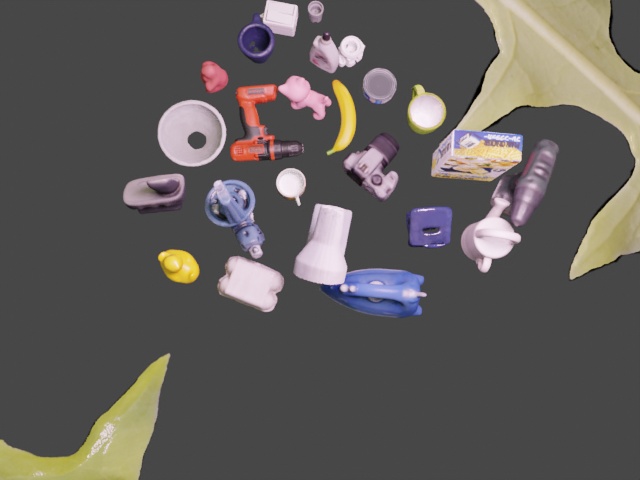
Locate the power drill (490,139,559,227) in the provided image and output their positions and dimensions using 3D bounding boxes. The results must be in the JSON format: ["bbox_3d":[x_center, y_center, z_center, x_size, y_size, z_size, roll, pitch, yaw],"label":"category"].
[{"bbox_3d":[0.484,-0.121,1.369,0.075,0.208,0.230,26,84,1],"label":"power drill"}]

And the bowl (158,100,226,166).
[{"bbox_3d":[-0.312,-0.256,1.423,0.167,0.074,0.167,0,84,-2],"label":"bowl"}]

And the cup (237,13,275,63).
[{"bbox_3d":[-0.158,-0.499,1.444,0.091,0.095,0.118,-1,84,-2],"label":"cup"}]

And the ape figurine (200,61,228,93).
[{"bbox_3d":[-0.272,-0.413,1.432,0.076,0.092,0.078,11,84,0],"label":"ape figurine"}]

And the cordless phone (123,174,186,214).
[{"bbox_3d":[-0.400,-0.123,1.350,0.147,0.185,0.094,-11,84,-3],"label":"cordless phone"}]

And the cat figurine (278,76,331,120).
[{"bbox_3d":[-0.036,-0.363,1.422,0.128,0.117,0.067,22,84,1],"label":"cat figurine"}]

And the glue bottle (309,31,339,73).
[{"bbox_3d":[0.012,-0.470,1.407,0.078,0.173,0.037,27,84,1],"label":"glue bottle"}]

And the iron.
[{"bbox_3d":[0.126,0.123,1.365,0.258,0.141,0.119,4,84,-1],"label":"iron"}]

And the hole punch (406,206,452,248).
[{"bbox_3d":[0.271,-0.030,1.411,0.108,0.091,0.101,-3,84,-2],"label":"hole punch"}]

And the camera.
[{"bbox_3d":[0.146,-0.190,1.419,0.143,0.101,0.137,41,84,3],"label":"camera"}]

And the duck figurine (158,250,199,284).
[{"bbox_3d":[-0.345,0.062,1.383,0.104,0.086,0.077,34,84,2],"label":"duck figurine"}]

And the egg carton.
[{"bbox_3d":[-0.167,0.106,1.393,0.150,0.069,0.107,20,84,0],"label":"egg carton"}]

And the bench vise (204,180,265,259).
[{"bbox_3d":[-0.186,-0.064,1.334,0.207,0.219,0.121,43,84,3],"label":"bench vise"}]

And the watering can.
[{"bbox_3d":[0.409,-0.012,1.363,0.101,0.194,0.173,-7,84,-2],"label":"watering can"}]

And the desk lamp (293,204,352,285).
[{"bbox_3d":[0.012,0.005,1.337,0.118,0.213,0.203,11,84,0],"label":"desk lamp"}]
